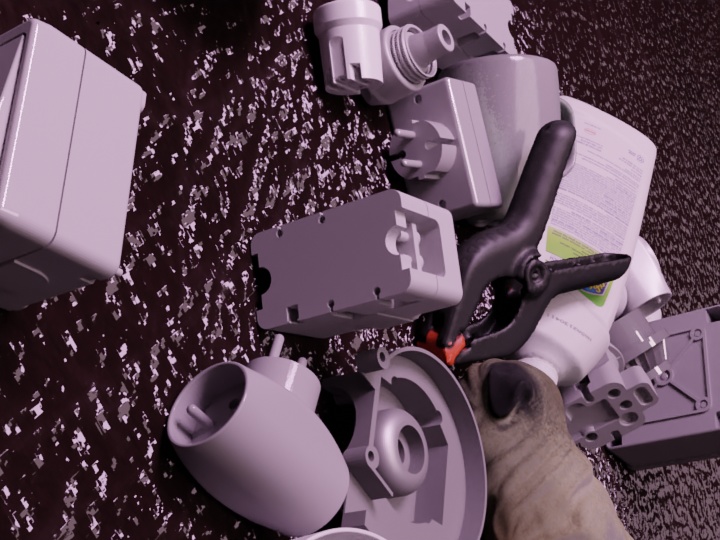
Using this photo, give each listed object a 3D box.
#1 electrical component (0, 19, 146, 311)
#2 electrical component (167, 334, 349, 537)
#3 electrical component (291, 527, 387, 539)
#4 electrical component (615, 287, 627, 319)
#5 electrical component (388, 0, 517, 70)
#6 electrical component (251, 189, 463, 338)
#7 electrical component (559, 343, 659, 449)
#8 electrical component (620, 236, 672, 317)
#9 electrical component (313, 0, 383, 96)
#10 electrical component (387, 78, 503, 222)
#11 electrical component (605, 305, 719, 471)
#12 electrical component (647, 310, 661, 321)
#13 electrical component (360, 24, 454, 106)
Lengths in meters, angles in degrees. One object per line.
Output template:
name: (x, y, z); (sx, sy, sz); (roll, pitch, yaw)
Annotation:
electrical component: (-0.123, -0.043, 0.386); (0.061, 0.062, 0.096); (33, 50, -47)
electrical component: (-0.040, 0.066, 0.482); (0.077, 0.043, 0.079); (49, 40, -35)
electrical component: (-0.018, 0.161, 0.454); (0.099, 0.064, 0.099); (29, 53, -48)
electrical component: (0.179, 0.019, 0.836); (0.055, 0.045, 0.045); (10, 68, -55)
electrical component: (0.059, -0.172, 0.728); (0.089, 0.056, 0.050); (28, 54, -49)
electrical component: (0.000, 0.000, 0.529); (0.056, 0.089, 0.050); (15, 64, -54)
electrical component: (0.165, 0.084, 0.764); (0.058, 0.078, 0.057); (49, 18, -33)
electrical component: (0.217, 0.007, 0.893); (0.077, 0.044, 0.079); (62, -6, 24)
electrical component: (-0.006, -0.129, 0.626); (0.040, 0.040, 0.046); (4, 78, -56)
electrical component: (0.044, -0.074, 0.668); (0.076, 0.047, 0.083); (-3, 79, -57)
electrical component: (0.254, 0.095, 0.860); (0.056, 0.109, 0.108); (37, 47, -40)
electrical component: (0.247, 0.038, 0.943); (0.035, 0.035, 0.061); (59, 33, -22)
electrical component: (0.027, -0.128, 0.652); (0.043, 0.062, 0.043); (32, 48, -44)
